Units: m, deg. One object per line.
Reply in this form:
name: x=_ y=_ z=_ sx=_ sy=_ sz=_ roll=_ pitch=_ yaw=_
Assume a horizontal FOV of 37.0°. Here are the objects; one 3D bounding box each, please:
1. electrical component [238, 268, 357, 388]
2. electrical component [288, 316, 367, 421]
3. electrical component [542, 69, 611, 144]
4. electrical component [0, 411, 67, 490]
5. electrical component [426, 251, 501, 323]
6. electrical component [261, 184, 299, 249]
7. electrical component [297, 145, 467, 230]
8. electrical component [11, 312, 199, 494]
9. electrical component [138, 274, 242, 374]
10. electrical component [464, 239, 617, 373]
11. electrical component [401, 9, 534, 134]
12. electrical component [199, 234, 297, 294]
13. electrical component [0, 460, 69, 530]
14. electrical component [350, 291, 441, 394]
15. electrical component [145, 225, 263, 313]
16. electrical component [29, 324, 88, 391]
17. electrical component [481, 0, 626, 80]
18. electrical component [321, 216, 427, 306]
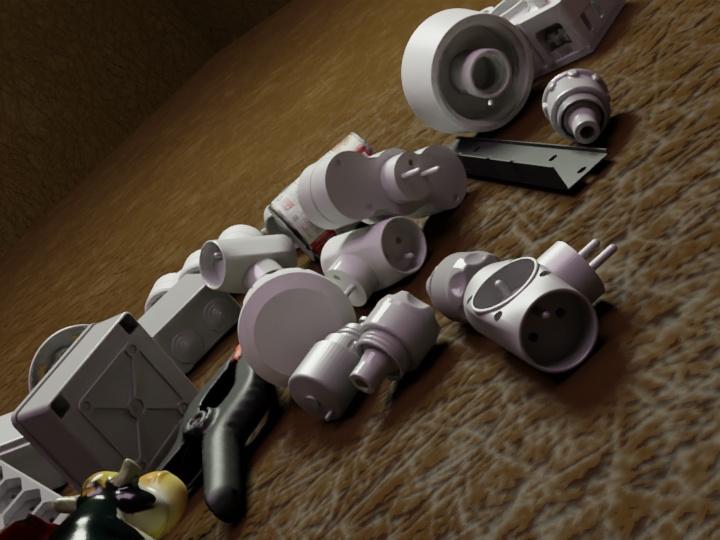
electrical component: x=-0.044 y=0.038 z=0.740 sx=0.080 sy=0.080 sz=0.051 roll=-40 pitch=12 yaw=-1
electrical component: x=-0.013 y=0.060 z=0.686 sx=0.040 sy=0.040 sz=0.078 roll=-20 pitch=26 yaw=47
electrical component: x=0.155 y=-0.109 z=0.755 sx=0.048 sy=0.048 sz=0.062 roll=-33 pitch=26 yaw=20
electrical component: x=-0.324 y=0.173 z=0.956 sx=0.109 sy=0.056 sz=0.109 roll=-20 pitch=12 yaw=-17
electrical component: x=0.062 y=0.010 z=0.651 sx=0.043 sy=0.043 sz=0.062 roll=-46 pitch=17 yaw=-18
electrical component: x=-0.069 y=-0.055 z=1.069 sx=0.079 sy=0.044 sz=0.077 roll=-22 pitch=25 yaw=43
electrical component: x=0.029 y=-0.066 z=0.807 sx=0.138 sy=0.052 sz=0.074 roll=-9 pitch=-4 yaw=-38
electrical component: x=-0.182 y=0.107 z=0.798 sx=0.056 sy=0.108 sz=0.108 roll=-21 pitch=25 yaw=39
electrical component: x=-0.162 y=0.050 z=0.991 sx=0.099 sy=0.048 sz=0.100 roll=-46 pitch=19 yaw=-20
electrical component: x=0.101 y=0.011 z=0.567 sx=0.079 sy=0.044 sz=0.077 roll=-41 pitch=18 yaw=-5
electrical component: x=0.097 y=-0.168 z=0.916 sx=0.108 sy=0.108 sz=0.060 roll=-43 pitch=24 yaw=-10
electrical component: x=-0.089 y=0.003 z=0.943 sx=0.079 sy=0.077 sz=0.043 roll=46 pitch=128 yaw=37
electrical component: x=-0.259 y=0.194 z=0.815 sx=0.047 sy=0.083 sz=0.075 roll=-54 pitch=-16 yaw=-38
electrical component: x=0.018 y=0.047 z=0.652 sx=0.043 sy=0.043 sz=0.062 roll=-13 pitch=33 yaw=55
electrical component: x=-0.151 y=0.003 z=1.078 sx=0.138 sy=0.052 sz=0.073 roll=-35 pitch=18 yaw=15
electrical component: x=-0.252 y=0.099 z=0.979 sx=0.099 sy=0.099 sz=0.064 roll=-45 pitch=12 yaw=-17
electrical component: x=0.155 y=-0.221 z=0.993 sx=0.150 sy=0.061 sz=0.089 roll=-19 pitch=27 yaw=48
electrical component: x=0.000 y=0.000 z=0.799 sx=0.077 sy=0.043 sz=0.079 roll=-15 pitch=30 yaw=52
